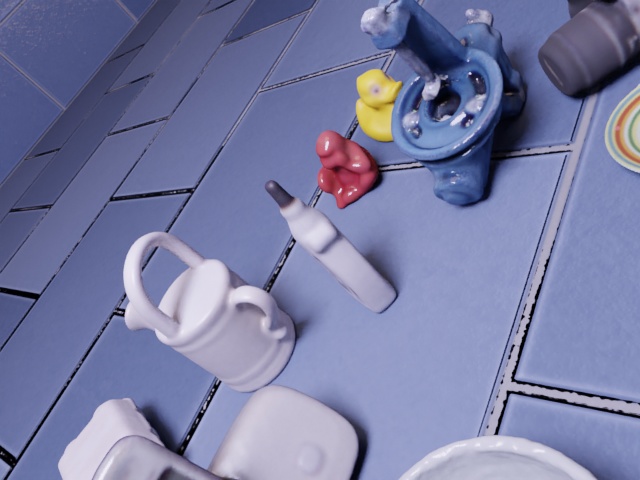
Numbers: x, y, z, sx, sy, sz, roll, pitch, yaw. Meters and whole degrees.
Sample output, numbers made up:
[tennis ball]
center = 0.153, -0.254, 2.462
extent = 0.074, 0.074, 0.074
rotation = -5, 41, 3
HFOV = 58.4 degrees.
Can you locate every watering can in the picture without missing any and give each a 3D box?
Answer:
[watering can]
center = -0.127, 0.072, 0.586
extent = 0.172, 0.195, 0.101
rotation = -32, 37, 17

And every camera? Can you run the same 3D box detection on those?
[camera]
center = 0.277, -0.219, 0.563
extent = 0.136, 0.101, 0.143
rotation = -36, 36, 12

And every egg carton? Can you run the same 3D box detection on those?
[egg carton]
center = -0.216, 0.240, 0.612
extent = 0.107, 0.070, 0.149
rotation = -53, 36, -13

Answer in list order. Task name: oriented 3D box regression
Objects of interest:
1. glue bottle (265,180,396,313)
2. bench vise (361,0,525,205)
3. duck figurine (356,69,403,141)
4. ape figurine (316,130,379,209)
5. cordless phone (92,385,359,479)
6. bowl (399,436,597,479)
[glue bottle]
center = 0.005, 0.002, 0.545
extent = 0.037, 0.174, 0.078
rotation = -47, 35, -4
[bench vise]
center = 0.115, -0.170, 0.571
extent = 0.121, 0.220, 0.207
rotation = -20, 42, 30
[duck figurine]
center = 0.078, -0.180, 0.735
extent = 0.104, 0.086, 0.077
rotation = 15, 66, 51
[ape figurine]
center = 0.027, -0.094, 0.692
extent = 0.077, 0.092, 0.076
rotation = 7, 59, 48
[cordless phone]
center = -0.065, 0.169, 0.433
extent = 0.093, 0.186, 0.148
rotation = -1, 53, 44
[bowl]
center = 0.107, 0.204, 0.323
extent = 0.167, 0.075, 0.167
rotation = -26, 39, 24
